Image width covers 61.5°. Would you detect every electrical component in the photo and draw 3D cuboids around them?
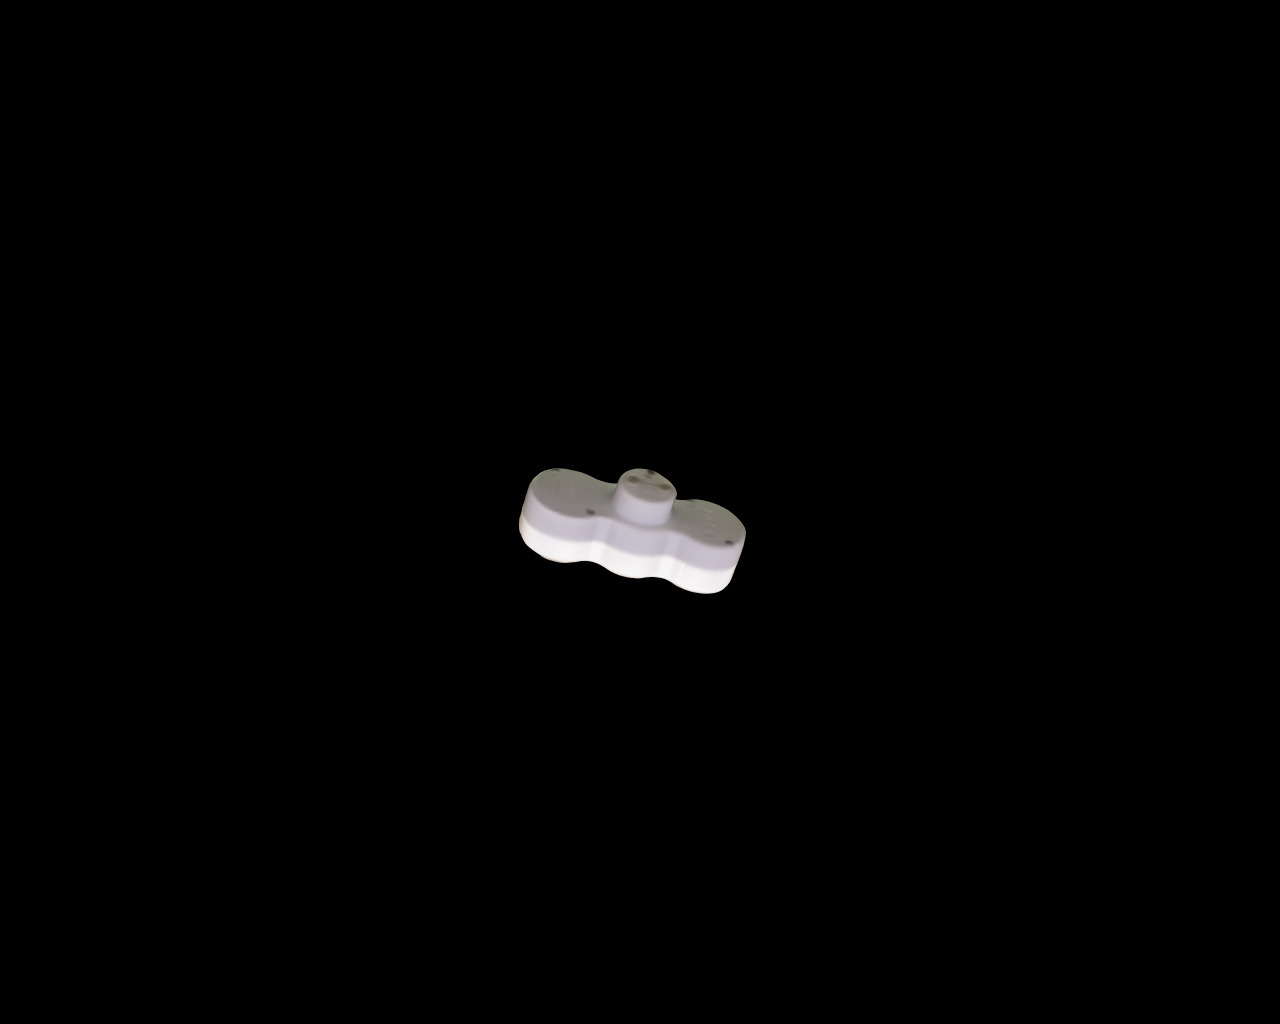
[{"bbox_3d":[0.001,-0.003,0.650,0.138,0.073,0.052,14,33,-9],"label":"electrical component"}]
